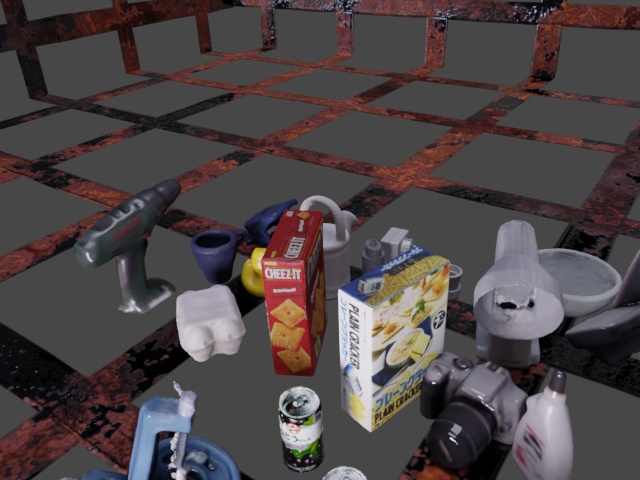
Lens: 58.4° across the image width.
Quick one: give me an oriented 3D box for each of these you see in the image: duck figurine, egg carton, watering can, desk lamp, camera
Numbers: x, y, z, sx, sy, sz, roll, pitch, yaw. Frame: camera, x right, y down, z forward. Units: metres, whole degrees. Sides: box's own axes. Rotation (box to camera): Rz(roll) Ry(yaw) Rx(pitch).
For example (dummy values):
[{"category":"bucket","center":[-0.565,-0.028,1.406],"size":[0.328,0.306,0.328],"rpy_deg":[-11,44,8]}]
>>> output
[{"category":"duck figurine","center":[-0.110,0.054,1.095],"size":[0.078,0.086,0.104],"rpy_deg":[-25,37,-35]},{"category":"egg carton","center":[-0.188,0.136,0.970],"size":[0.107,0.069,0.150],"rpy_deg":[-12,31,-16]},{"category":"watering can","center":[0.008,0.003,1.065],"size":[0.100,0.194,0.173],"rpy_deg":[5,30,14]},{"category":"desk lamp","center":[0.290,0.091,0.868],"size":[0.117,0.214,0.203],"rpy_deg":[5,30,12]},{"category":"camera","center":[0.187,0.223,0.758],"size":[0.142,0.101,0.137],"rpy_deg":[22,37,36]}]

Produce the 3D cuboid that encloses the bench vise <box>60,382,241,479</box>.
[{"category":"bench vise","center":[-0.181,0.255,0.605],"size":[0.208,0.220,0.121],"rpy_deg":[-11,31,-15]}]

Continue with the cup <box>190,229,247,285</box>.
[{"category":"cup","center":[-0.192,0.033,1.129],"size":[0.118,0.095,0.091],"rpy_deg":[-24,36,-33]}]

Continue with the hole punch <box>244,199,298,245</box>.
[{"category":"hole punch","center":[-0.109,-0.044,1.263],"size":[0.100,0.091,0.109],"rpy_deg":[13,33,26]}]

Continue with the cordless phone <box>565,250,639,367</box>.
[{"category":"cordless phone","center":[0.467,0.088,0.890],"size":[0.148,0.185,0.093],"rpy_deg":[-20,34,-28]}]

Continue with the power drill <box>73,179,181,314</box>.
[{"category":"power drill","center":[-0.331,0.018,1.049],"size":[0.075,0.209,0.230],"rpy_deg":[16,34,30]}]

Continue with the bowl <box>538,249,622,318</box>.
[{"category":"bowl","center":[0.433,0.086,1.009],"size":[0.167,0.075,0.167],"rpy_deg":[-2,29,1]}]

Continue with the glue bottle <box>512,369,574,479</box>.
[{"category":"glue bottle","center":[0.271,0.220,0.682],"size":[0.037,0.173,0.078],"rpy_deg":[-14,31,-19]}]
